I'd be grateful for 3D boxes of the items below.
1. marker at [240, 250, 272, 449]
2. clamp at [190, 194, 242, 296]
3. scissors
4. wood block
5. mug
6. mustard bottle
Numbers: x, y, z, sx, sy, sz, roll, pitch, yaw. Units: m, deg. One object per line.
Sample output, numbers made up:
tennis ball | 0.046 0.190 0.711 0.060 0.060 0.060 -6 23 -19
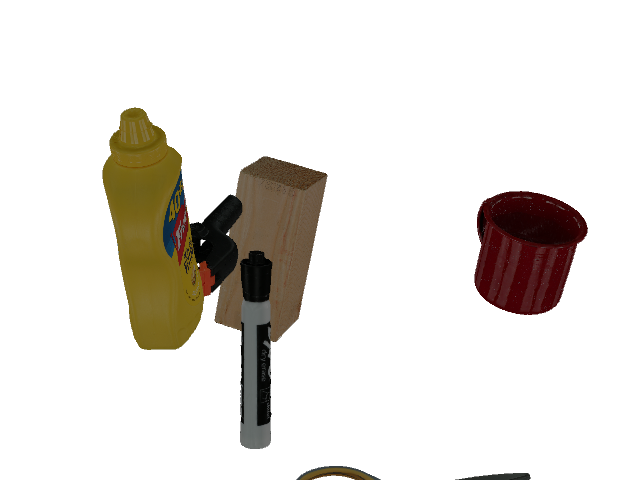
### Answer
marker | -0.038 0.065 0.634 0.020 0.121 0.020 1 15 -1
clamp | -0.114 -0.001 1.025 0.120 0.039 0.172 -16 33 -17
scissors | 0.077 0.221 0.856 0.201 0.016 0.096 5 44 -5
wood block | -0.064 0.009 1.359 0.090 0.206 0.090 17 22 13
mug | 0.180 0.007 0.976 0.093 0.081 0.117 -13 38 -28
mustard bottle | -0.128 -0.015 0.812 0.058 0.192 0.096 0 38 5
